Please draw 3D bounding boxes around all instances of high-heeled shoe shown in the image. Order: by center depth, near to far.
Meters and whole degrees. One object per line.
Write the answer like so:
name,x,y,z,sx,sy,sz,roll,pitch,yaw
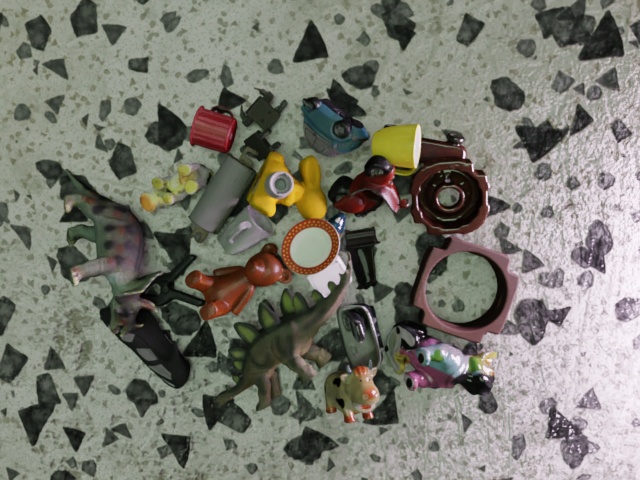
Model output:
high-heeled shoe,-0.407,0.249,1.249,0.249,0.086,0.145,22,126,20

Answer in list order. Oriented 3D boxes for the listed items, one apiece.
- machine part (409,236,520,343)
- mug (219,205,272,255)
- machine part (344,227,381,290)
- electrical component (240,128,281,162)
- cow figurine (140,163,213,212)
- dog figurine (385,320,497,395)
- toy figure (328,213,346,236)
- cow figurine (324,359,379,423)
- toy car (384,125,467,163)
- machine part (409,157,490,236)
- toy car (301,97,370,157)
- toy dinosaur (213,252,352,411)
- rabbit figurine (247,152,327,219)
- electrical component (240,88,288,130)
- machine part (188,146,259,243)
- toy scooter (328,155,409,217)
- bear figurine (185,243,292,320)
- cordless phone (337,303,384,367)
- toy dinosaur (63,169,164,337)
machine part,0.309,0.105,1.164,0.201,0.087,0.201,18,96,4
mug,-0.173,-0.012,1.188,0.107,0.109,0.081,-41,89,18
machine part,0.098,0.042,1.201,0.084,0.039,0.138,-6,91,-1
electrical component,-0.135,-0.208,1.201,0.094,0.021,0.063,-27,107,30
cow figurine,-0.324,-0.119,1.206,0.167,0.098,0.068,-22,97,24
dog figurine,0.273,0.259,1.169,0.219,0.192,0.108,8,114,-25
toy figure,-0.003,-0.005,1.194,0.154,0.064,0.057,-33,126,1
cow figurine,0.069,0.318,1.143,0.085,0.195,0.127,-8,86,-21
toy car,0.217,-0.197,1.171,0.202,0.053,0.089,10,114,5
machine part,0.275,-0.094,1.148,0.179,0.056,0.179,3,113,8
toy car,0.018,-0.235,1.162,0.162,0.109,0.103,37,113,10
toy dinosaur,-0.075,0.218,1.172,0.471,0.105,0.198,-39,88,15
rabbit figurine,-0.057,-0.109,1.182,0.173,0.122,0.162,28,85,-11
electrical component,-0.132,-0.290,1.200,0.078,0.045,0.102,33,99,-26
machine part,-0.217,-0.101,1.197,0.079,0.079,0.243,33,96,2
toy scooter,0.112,-0.097,1.152,0.135,0.075,0.184,38,139,-21
bear figurine,-0.172,0.088,1.179,0.196,0.132,0.120,-30,73,12
cordless phone,0.091,0.212,1.137,0.089,0.184,0.146,-13,92,0
toy dinosaur,-0.460,0.002,1.195,0.192,0.131,0.405,-3,67,-27
